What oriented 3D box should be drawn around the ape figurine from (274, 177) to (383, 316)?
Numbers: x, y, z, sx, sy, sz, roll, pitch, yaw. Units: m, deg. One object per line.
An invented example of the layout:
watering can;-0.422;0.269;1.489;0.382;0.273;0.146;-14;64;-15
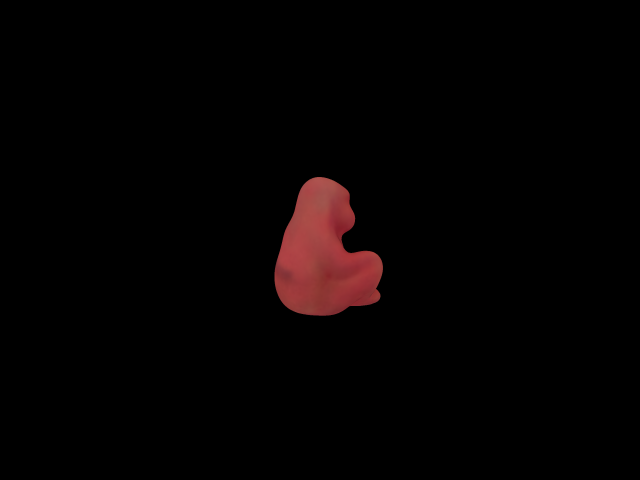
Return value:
ape figurine;0.004;0.001;0.400;0.076;0.092;0.077;-9;23;-22
